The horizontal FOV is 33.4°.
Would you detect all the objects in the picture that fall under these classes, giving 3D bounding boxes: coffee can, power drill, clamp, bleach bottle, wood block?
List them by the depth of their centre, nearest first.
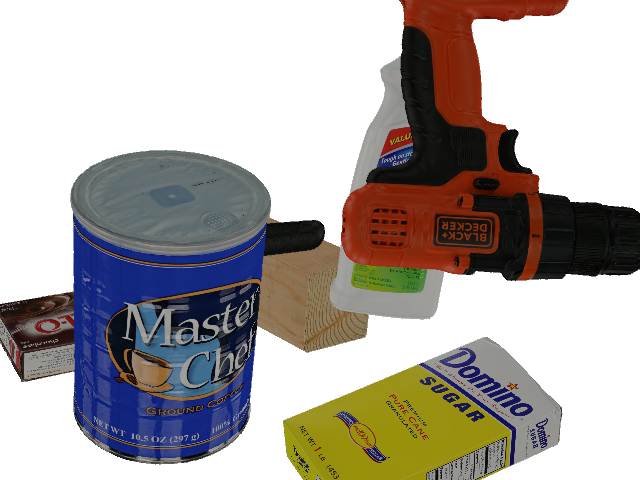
[{"bbox_3d":[-0.084,0.035,0.585,0.102,0.140,0.103,5,30,-3],"label":"coffee can"},{"bbox_3d":[0.107,-0.071,0.615,0.184,0.187,0.057,3,-1,-5],"label":"power drill"},{"bbox_3d":[-0.123,-0.004,0.879,0.209,0.036,0.165,-26,44,-38],"label":"clamp"},{"bbox_3d":[0.070,-0.060,0.932,0.102,0.251,0.068,7,18,4],"label":"bleach bottle"},{"bbox_3d":[-0.046,0.042,1.189,0.090,0.090,0.206,-10,22,-39],"label":"wood block"}]

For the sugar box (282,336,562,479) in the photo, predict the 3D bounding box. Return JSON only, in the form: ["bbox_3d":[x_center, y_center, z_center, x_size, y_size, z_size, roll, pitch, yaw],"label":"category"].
[{"bbox_3d":[0.072,0.135,0.756,0.176,0.048,0.093,-22,40,-19],"label":"sugar box"}]

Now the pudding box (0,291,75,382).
[{"bbox_3d":[-0.242,0.087,1.010,0.113,0.039,0.090,-12,30,-29],"label":"pudding box"}]
